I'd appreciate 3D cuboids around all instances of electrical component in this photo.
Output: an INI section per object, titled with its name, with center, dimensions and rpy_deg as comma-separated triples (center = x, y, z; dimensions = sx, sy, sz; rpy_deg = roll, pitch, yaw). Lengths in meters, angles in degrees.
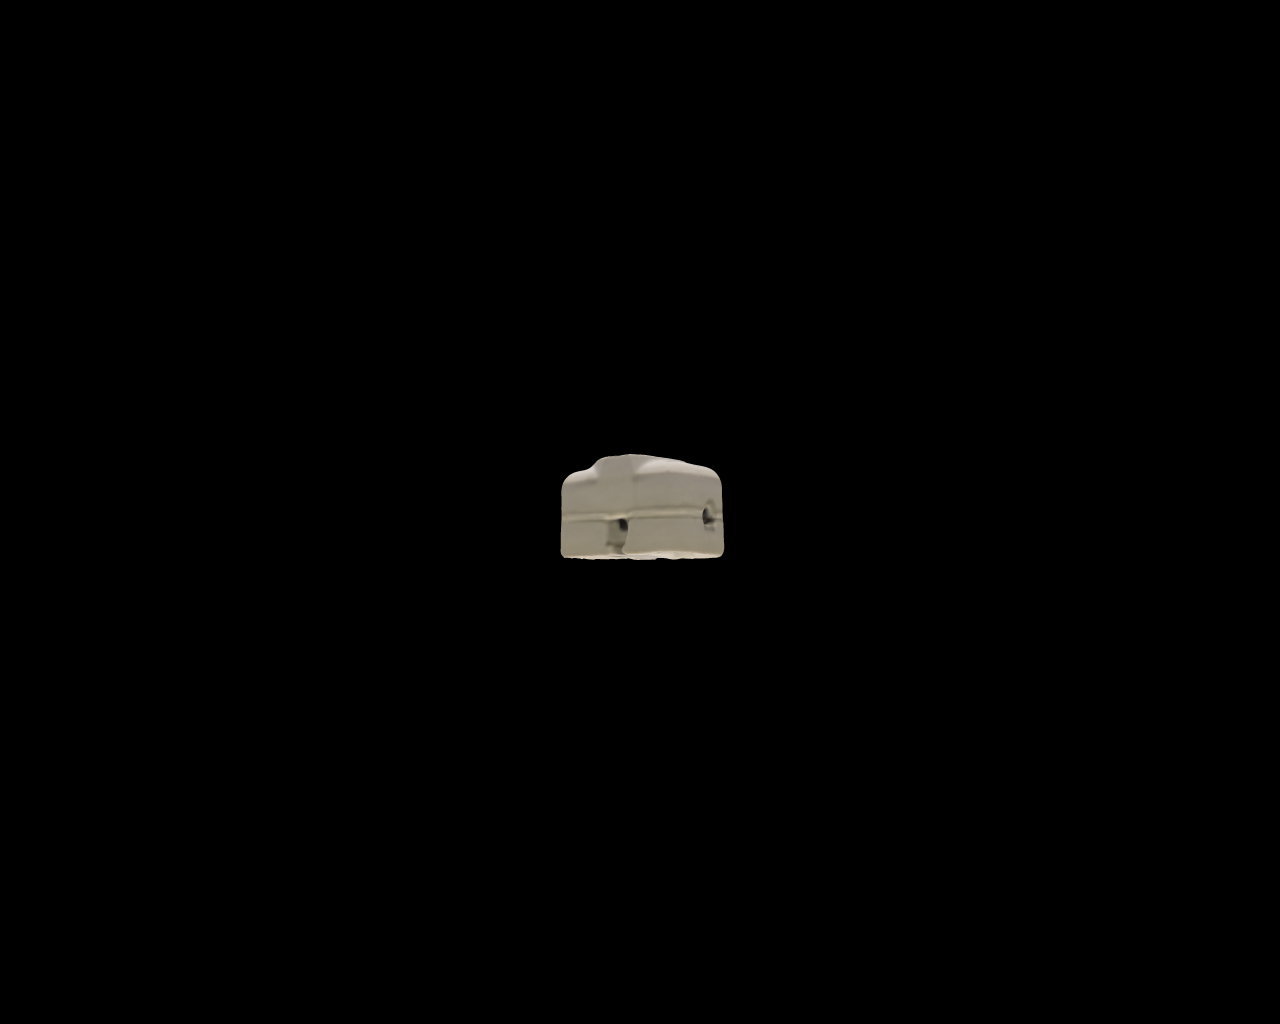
[electrical component]
center = 0.001, -0.003, 0.650
dimensions = 0.095, 0.059, 0.054
rpy_deg = -3, -6, 33
